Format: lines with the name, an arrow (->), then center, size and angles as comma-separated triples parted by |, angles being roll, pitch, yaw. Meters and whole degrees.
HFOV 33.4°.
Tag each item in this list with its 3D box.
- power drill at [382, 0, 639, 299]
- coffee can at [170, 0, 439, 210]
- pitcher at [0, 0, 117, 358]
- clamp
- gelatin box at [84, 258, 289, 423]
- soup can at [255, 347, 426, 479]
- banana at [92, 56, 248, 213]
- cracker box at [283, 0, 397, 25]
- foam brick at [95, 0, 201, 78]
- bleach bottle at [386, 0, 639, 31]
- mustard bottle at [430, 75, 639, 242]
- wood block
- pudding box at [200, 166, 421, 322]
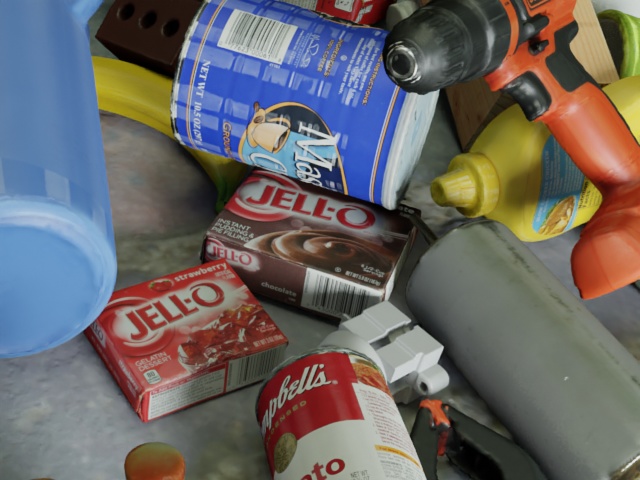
power drill -> 0.128, -0.065, 0.594 | 0.184, 0.057, 0.187 | -34, 93, -46
coffee can -> -0.006, -0.087, 0.647 | 0.140, 0.103, 0.102 | 18, 40, 10
pitcher -> -0.192, -0.049, 0.600 | 0.144, 0.149, 0.243 | 7, 38, -26
clamp -> 0.092, 0.144, 0.502 | 0.120, 0.039, 0.171 | 1, 41, -13
gelatin box -> -0.073, 0.052, 0.578 | 0.089, 0.030, 0.073 | -16, 47, -30
soup can -> 0.011, 0.107, 0.493 | 0.068, 0.068, 0.102 | 0, 33, -14
banana -> -0.118, -0.088, 0.728 | 0.198, 0.037, 0.069 | 30, 42, 21
cracker box -> -0.048, -0.233, 0.862 | 0.214, 0.072, 0.164 | 19, 20, 10
foam brick -> -0.110, -0.145, 0.763 | 0.078, 0.051, 0.053 | 24, 83, 29
bleach bottle -> 0.167, -0.211, 0.928 | 0.250, 0.068, 0.103 | -14, 44, -25
mustard bottle -> 0.156, -0.049, 0.703 | 0.191, 0.096, 0.058 | -14, 33, -27
wood block -> 0.138, -0.176, 0.802 | 0.090, 0.090, 0.206 | -2, 63, -18
pudding box -> -0.004, 0.001, 0.649 | 0.113, 0.039, 0.090 | 19, 39, 8
